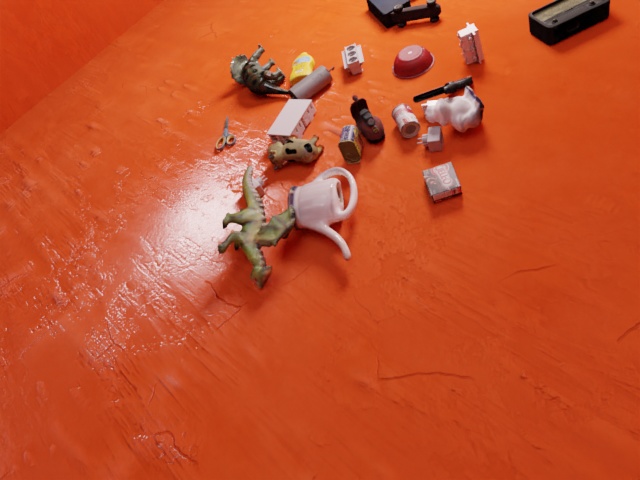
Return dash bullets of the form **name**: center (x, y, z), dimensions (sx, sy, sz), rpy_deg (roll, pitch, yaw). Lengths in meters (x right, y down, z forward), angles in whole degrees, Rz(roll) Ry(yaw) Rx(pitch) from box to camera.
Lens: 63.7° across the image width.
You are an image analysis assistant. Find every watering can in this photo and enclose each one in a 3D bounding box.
- **watering can**: center (0.005, -0.078, 1.548), dimensions (0.223, 0.356, 0.102), rpy_deg (-11, -38, 20)

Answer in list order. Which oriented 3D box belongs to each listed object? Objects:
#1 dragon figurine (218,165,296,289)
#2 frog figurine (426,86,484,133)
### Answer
- **dragon figurine**: center (-0.174, -0.055, 1.579), dimensions (0.242, 0.416, 0.120), rpy_deg (-1, -20, 27)
- **frog figurine**: center (0.417, -0.388, 1.595), dimensions (0.159, 0.140, 0.121), rpy_deg (-26, -27, 11)
